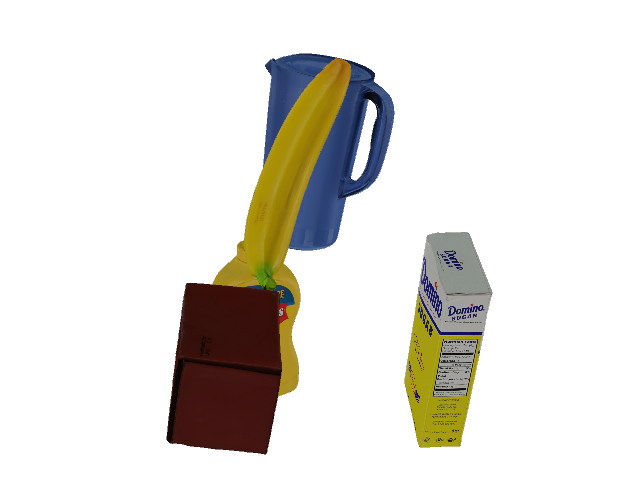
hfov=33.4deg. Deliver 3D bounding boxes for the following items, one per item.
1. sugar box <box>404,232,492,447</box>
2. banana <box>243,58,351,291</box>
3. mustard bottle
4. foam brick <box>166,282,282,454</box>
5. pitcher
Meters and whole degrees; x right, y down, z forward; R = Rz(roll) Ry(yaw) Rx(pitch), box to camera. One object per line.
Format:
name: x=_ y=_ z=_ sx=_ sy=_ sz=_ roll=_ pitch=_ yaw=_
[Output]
sugar box: x=0.109 y=0.089 z=0.947 sx=0.048 sy=0.176 sz=0.093 roll=-2 pitch=34 yaw=-6
banana: x=-0.021 y=-0.048 z=0.835 sx=0.037 sy=0.197 sz=0.070 roll=27 pitch=-19 yaw=-32
mustard bottle: x=-0.070 y=0.075 z=1.139 sx=0.096 sy=0.192 sz=0.058 roll=-3 pitch=22 yaw=-13
foam brick: x=-0.049 y=0.064 z=0.551 sx=0.053 sy=0.051 sz=0.078 roll=7 pitch=26 yaw=-6
pitcher: x=-0.004 y=-0.112 z=1.381 sx=0.144 sy=0.243 sz=0.149 roll=2 pitch=23 yaw=-17
